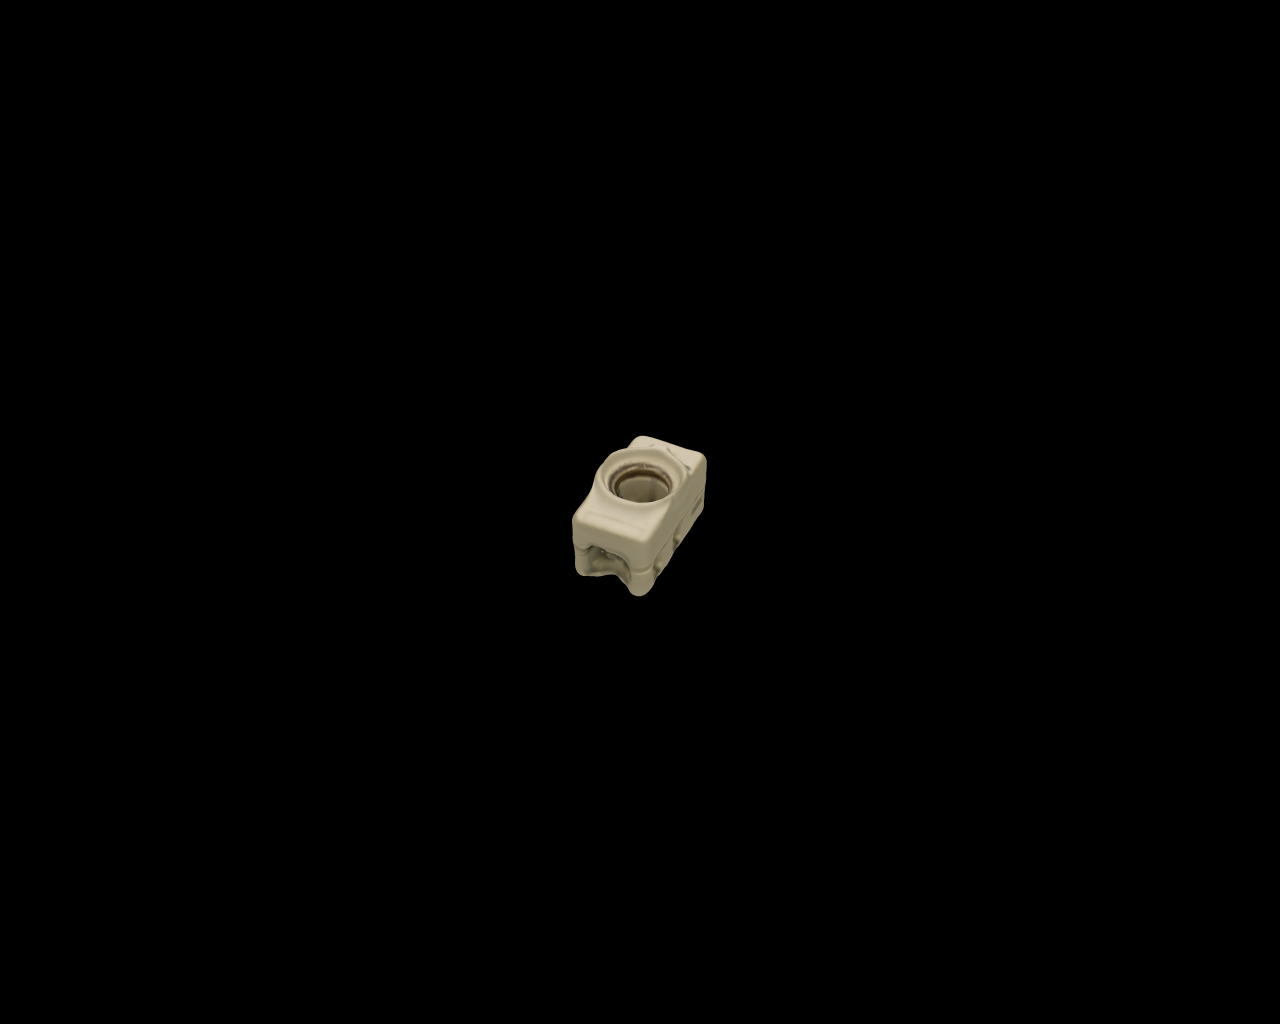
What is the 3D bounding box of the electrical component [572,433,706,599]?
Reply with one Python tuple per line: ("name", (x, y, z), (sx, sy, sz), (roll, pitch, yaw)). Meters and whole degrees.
("electrical component", (0.001, -0.003, 0.650), (0.050, 0.055, 0.090), (19, 46, 19))
